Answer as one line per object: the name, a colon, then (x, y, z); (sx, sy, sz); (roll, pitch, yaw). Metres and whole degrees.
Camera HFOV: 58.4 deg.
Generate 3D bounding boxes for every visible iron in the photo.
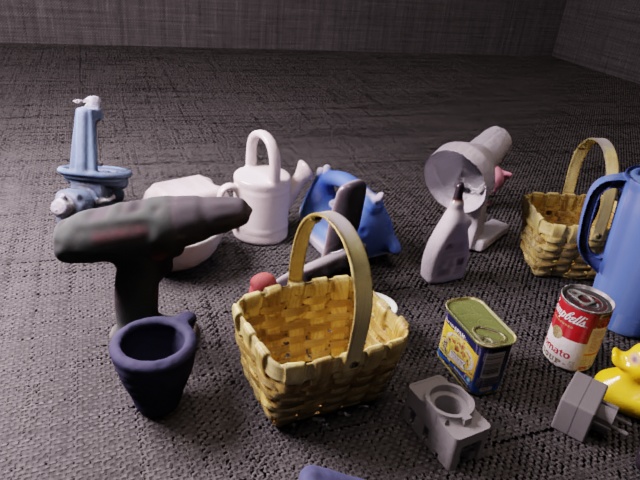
iron: (0.035, -0.062, 1.016); (0.119, 0.141, 0.257); (-13, 33, -30)

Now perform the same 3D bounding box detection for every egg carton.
egg carton: (-0.243, -0.067, 1.048); (0.151, 0.069, 0.107); (-18, 36, -36)

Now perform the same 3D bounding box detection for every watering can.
watering can: (-0.096, -0.100, 1.005); (0.100, 0.194, 0.173); (22, 33, 28)

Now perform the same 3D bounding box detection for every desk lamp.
desk lamp: (0.276, -0.092, 1.041); (0.117, 0.214, 0.204); (25, 34, 32)

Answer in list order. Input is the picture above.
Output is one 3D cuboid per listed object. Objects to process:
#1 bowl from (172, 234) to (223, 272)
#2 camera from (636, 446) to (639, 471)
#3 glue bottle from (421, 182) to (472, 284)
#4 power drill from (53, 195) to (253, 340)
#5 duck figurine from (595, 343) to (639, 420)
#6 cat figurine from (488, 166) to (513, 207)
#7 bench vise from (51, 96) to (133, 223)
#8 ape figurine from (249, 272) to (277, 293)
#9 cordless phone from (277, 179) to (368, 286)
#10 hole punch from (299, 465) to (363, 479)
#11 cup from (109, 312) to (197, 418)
bowl: (-0.235, 0.002, 0.916); (0.167, 0.075, 0.167); (5, 28, -2)
camera: (0.416, 0.226, 0.598); (0.136, 0.101, 0.143); (21, 32, 27)
glue bottle: (0.212, -0.013, 0.924); (0.078, 0.173, 0.037); (-8, 31, -24)
power drill: (-0.202, 0.039, 0.714); (0.230, 0.208, 0.075); (1, 29, -9)
duck figurine: (0.406, 0.171, 0.714); (0.104, 0.086, 0.078); (19, 31, 23)
cat figurine: (0.335, -0.126, 1.216); (0.127, 0.118, 0.067); (23, 33, 29)
bench vise: (-0.379, -0.117, 0.956); (0.122, 0.220, 0.207); (-3, 29, -15)
ape figurine: (-0.076, 0.084, 0.777); (0.076, 0.092, 0.078); (18, 31, 21)
cordless phone: (0.008, 0.003, 0.844); (0.093, 0.185, 0.148); (27, 35, 34)
hole punch: (0.029, 0.252, 0.487); (0.101, 0.091, 0.108); (0, 29, -11)
cup: (-0.178, 0.142, 0.648); (0.091, 0.095, 0.118); (15, 30, 17)
